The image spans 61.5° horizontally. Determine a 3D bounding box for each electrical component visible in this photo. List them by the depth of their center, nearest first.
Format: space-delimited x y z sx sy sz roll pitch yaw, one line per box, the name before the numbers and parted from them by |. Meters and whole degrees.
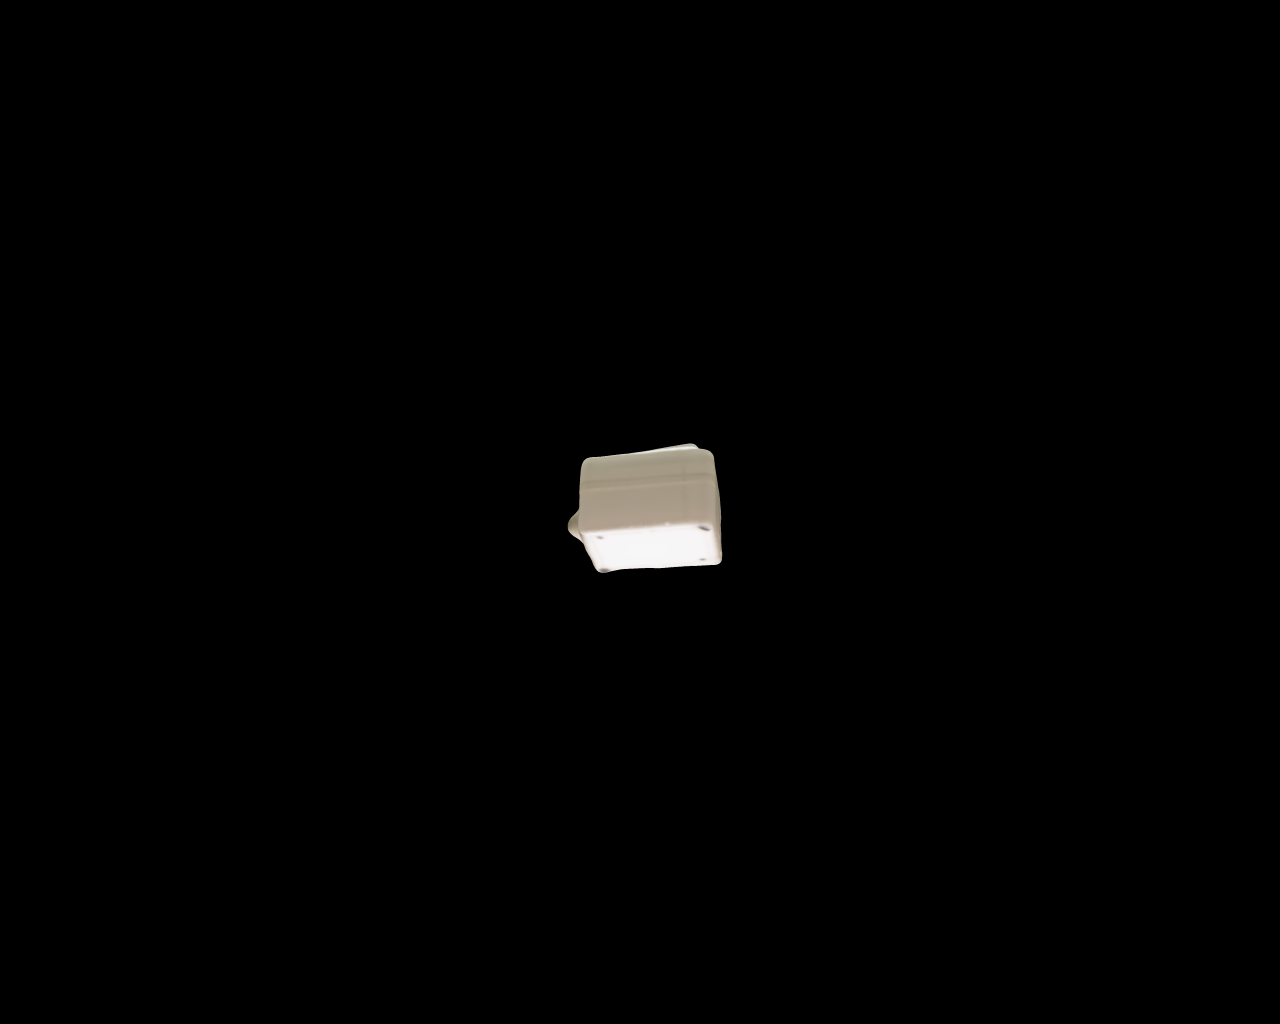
electrical component | 0.001 -0.003 0.650 0.096 0.061 0.061 -4 -28 7
